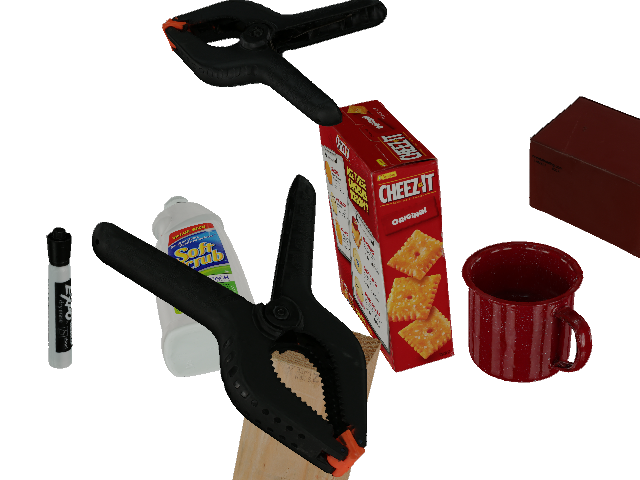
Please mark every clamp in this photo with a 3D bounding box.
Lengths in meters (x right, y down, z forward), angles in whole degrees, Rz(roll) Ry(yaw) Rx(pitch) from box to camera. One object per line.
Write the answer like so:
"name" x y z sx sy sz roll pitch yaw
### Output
"clamp" -0.041 0.052 0.667 0.164 0.210 0.036 -10 -30 -28
"clamp" -0.035 -0.154 0.818 0.172 0.120 0.039 21 -33 21

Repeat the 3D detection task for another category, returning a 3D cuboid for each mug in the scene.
"mug" 0.167 0.063 0.844 0.093 0.081 0.117 -25 36 -31

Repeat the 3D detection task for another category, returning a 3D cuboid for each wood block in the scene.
"wood block" -0.019 0.181 0.941 0.090 0.206 0.090 17 23 11

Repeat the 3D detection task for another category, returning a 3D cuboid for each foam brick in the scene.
"foam brick" 0.164 -0.037 0.603 0.051 0.053 0.078 -37 49 -27

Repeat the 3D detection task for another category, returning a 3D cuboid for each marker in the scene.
"marker" -0.206 0.046 0.844 0.020 0.121 0.020 5 26 -3

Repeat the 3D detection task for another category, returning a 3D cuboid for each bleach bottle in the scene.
"bleach bottle" -0.136 0.033 1.121 0.102 0.068 0.251 -12 37 -12

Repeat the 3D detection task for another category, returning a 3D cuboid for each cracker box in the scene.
"cracker box" 0.064 -0.008 1.030 0.072 0.214 0.164 -14 30 -12
